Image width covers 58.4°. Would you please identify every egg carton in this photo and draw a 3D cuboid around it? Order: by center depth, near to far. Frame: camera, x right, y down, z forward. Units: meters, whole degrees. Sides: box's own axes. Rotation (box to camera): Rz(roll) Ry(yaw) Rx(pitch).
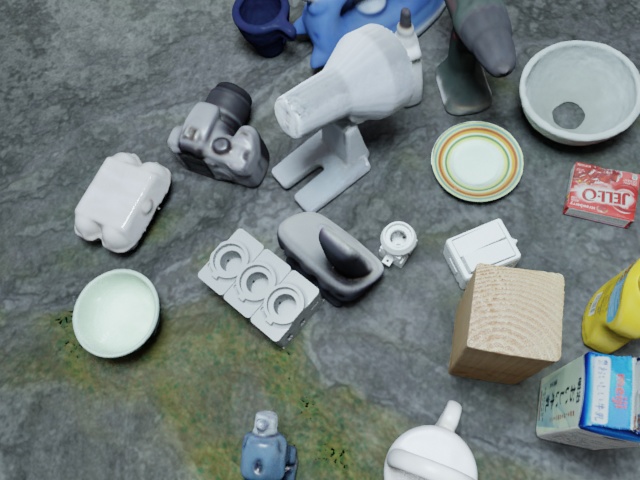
[{"bbox_3d":[-0.293,-0.057,0.857,0.107,0.069,0.150,20,73,14],"label":"egg carton"}]

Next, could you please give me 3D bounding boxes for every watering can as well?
[{"bbox_3d":[0.118,0.261,0.620,0.101,0.194,0.173,0,69,7],"label":"watering can"}]

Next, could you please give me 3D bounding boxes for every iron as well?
[{"bbox_3d":[0.084,-0.372,0.890,0.258,0.141,0.118,-24,68,-2],"label":"iron"}]

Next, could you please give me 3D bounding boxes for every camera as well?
[{"bbox_3d":[-0.143,-0.169,0.864,0.143,0.101,0.137,18,73,13],"label":"camera"}]

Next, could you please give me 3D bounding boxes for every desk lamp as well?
[{"bbox_3d":[0.023,-0.162,0.780,0.203,0.214,0.117,-40,70,-8],"label":"desk lamp"}]

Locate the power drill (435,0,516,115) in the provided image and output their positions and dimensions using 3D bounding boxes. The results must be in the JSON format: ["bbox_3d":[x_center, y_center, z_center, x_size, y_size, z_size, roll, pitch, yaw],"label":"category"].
[{"bbox_3d":[0.212,-0.271,0.801,0.075,0.208,0.229,-12,68,3],"label":"power drill"}]

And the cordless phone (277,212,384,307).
[{"bbox_3d":[0.007,0.003,0.736,0.147,0.185,0.094,37,78,18],"label":"cordless phone"}]

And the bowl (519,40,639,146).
[{"bbox_3d":[0.367,-0.199,0.827,0.167,0.075,0.167,-2,69,6],"label":"bowl"}]

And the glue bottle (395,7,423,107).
[{"bbox_3d":[0.123,-0.270,0.830,0.037,0.173,0.078,-24,68,-2],"label":"glue bottle"}]

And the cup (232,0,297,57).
[{"bbox_3d":[-0.077,-0.337,0.922,0.117,0.095,0.092,38,78,18],"label":"cup"}]

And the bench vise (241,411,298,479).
[{"bbox_3d":[-0.087,0.296,0.618,0.121,0.220,0.207,-14,68,2],"label":"bench vise"}]
